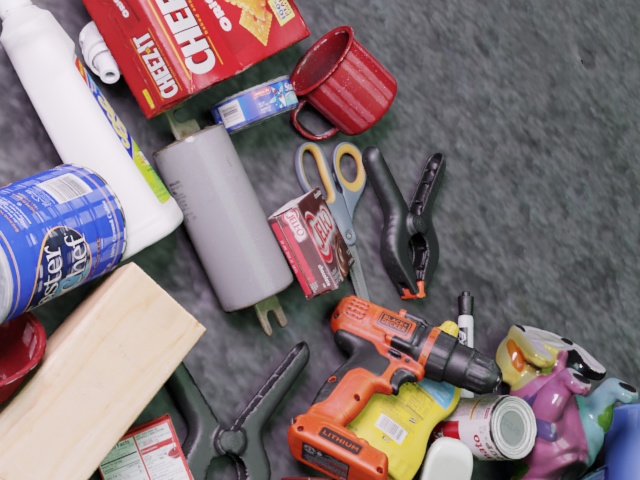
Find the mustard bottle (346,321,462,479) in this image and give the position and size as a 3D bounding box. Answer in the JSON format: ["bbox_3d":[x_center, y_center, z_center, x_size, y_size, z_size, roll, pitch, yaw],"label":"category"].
[{"bbox_3d":[0.095,0.158,1.118,0.096,0.058,0.191,37,59,1],"label":"mustard bottle"}]

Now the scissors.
[{"bbox_3d":[0.038,-0.019,1.144,0.096,0.016,0.202,-33,100,-35],"label":"scissors"}]

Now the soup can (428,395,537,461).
[{"bbox_3d":[0.172,0.201,1.137,0.068,0.102,0.068,8,76,-34],"label":"soup can"}]

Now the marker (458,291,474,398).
[{"bbox_3d":[0.164,0.118,1.200,0.020,0.020,0.121,11,74,-32],"label":"marker"}]

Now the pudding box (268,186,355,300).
[{"bbox_3d":[-0.007,0.001,1.060,0.090,0.039,0.113,65,13,-7],"label":"pudding box"}]

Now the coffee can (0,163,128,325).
[{"bbox_3d":[-0.240,0.004,0.864,0.140,0.103,0.103,-31,99,-54],"label":"coffee can"}]

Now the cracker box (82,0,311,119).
[{"bbox_3d":[-0.119,-0.229,1.015,0.213,0.072,0.164,-39,104,-51],"label":"cracker box"}]

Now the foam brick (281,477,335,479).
[{"bbox_3d":[-0.005,0.269,1.033,0.051,0.053,0.078,10,76,-32],"label":"foam brick"}]

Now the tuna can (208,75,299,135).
[{"bbox_3d":[-0.065,-0.132,1.055,0.085,0.086,0.034,-25,96,-35],"label":"tuna can"}]

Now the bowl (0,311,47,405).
[{"bbox_3d":[-0.297,0.098,0.833,0.161,0.162,0.055,-8,120,-35],"label":"bowl"}]

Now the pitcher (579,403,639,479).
[{"bbox_3d":[0.376,0.318,1.247,0.149,0.145,0.243,28,61,-41],"label":"pitcher"}]

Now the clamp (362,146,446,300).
[{"bbox_3d":[0.104,-0.023,1.177,0.120,0.039,0.171,-10,93,-35],"label":"clamp"}]

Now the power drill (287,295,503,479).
[{"bbox_3d":[0.067,0.154,1.045,0.184,0.057,0.187,22,52,16],"label":"power drill"}]

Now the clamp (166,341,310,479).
[{"bbox_3d":[-0.098,0.182,0.997,0.164,0.036,0.210,15,74,-22],"label":"clamp"}]

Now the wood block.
[{"bbox_3d":[-0.202,0.128,0.890,0.090,0.091,0.206,44,65,-13],"label":"wood block"}]

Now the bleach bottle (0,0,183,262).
[{"bbox_3d":[-0.213,-0.107,0.943,0.068,0.102,0.251,-30,98,4],"label":"bleach bottle"}]

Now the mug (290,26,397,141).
[{"bbox_3d":[0.019,-0.155,1.124,0.081,0.093,0.117,40,92,-27],"label":"mug"}]

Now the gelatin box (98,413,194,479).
[{"bbox_3d":[-0.152,0.208,0.943,0.073,0.030,0.089,-21,92,-8],"label":"gelatin box"}]
